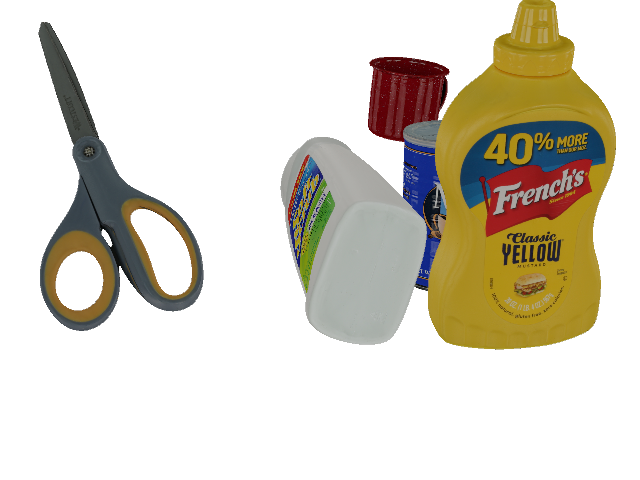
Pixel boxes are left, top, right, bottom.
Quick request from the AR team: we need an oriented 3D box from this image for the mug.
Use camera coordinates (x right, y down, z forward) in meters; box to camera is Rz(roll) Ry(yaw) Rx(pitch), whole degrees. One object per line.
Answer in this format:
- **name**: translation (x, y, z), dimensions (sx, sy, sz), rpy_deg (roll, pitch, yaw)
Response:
- **mug**: translation (0.107, -0.167, 1.255), dimensions (0.093, 0.081, 0.117), rpy_deg (24, 28, 38)

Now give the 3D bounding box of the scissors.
- **scissors**: translation (-0.142, -0.032, 0.601), dimensions (0.096, 0.202, 0.016), rpy_deg (-35, -19, -13)

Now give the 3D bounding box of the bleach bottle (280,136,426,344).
- **bleach bottle**: translation (0.008, -0.016, 0.807), dimensions (0.068, 0.103, 0.251), rpy_deg (15, 14, -16)

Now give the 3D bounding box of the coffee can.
- **coffee can**: translation (0.126, -0.033, 0.985), dimensions (0.103, 0.140, 0.103), rpy_deg (0, 17, 0)

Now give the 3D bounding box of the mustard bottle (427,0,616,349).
- **mustard bottle**: translation (0.110, -0.035, 0.581), dimensions (0.096, 0.192, 0.058), rpy_deg (-4, 26, -6)
